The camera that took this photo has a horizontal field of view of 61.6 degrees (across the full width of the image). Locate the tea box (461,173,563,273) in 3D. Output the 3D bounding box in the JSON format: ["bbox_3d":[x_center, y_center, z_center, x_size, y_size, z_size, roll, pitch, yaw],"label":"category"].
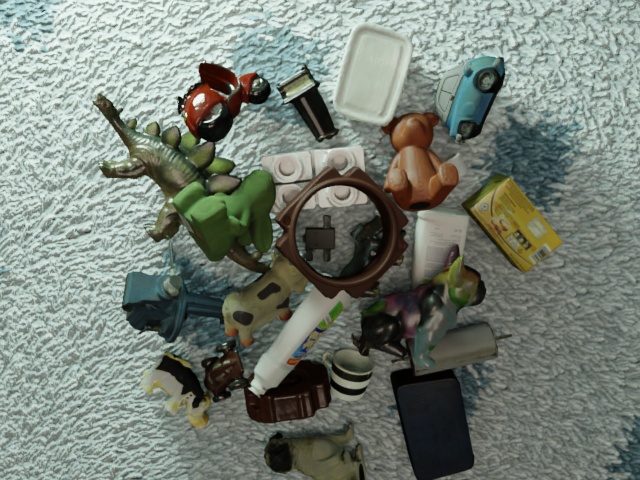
[{"bbox_3d":[0.365,-0.032,1.026,0.098,0.068,0.169,-39,99,7],"label":"tea box"}]

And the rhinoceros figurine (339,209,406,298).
[{"bbox_3d":[0.104,0.020,1.039,0.112,0.073,0.190,28,102,3],"label":"rhinoceros figurine"}]

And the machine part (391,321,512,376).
[{"bbox_3d":[0.262,0.218,1.079,0.243,0.079,0.079,-14,103,3],"label":"machine part"}]

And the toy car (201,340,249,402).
[{"bbox_3d":[-0.189,0.256,1.033,0.053,0.202,0.089,-11,72,-27],"label":"toy car"}]

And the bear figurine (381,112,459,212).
[{"bbox_3d":[0.169,-0.154,0.938,0.120,0.132,0.196,-2,73,5],"label":"bear figurine"}]

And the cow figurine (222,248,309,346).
[{"bbox_3d":[-0.095,0.094,1.000,0.195,0.086,0.127,-30,129,-31],"label":"cow figurine"}]

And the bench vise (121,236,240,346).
[{"bbox_3d":[-0.255,0.122,1.016,0.240,0.129,0.223,15,136,-28],"label":"bench vise"}]

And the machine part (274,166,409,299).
[{"bbox_3d":[0.037,-0.013,0.937,0.201,0.087,0.201,-44,98,-1],"label":"machine part"}]

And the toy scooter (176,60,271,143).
[{"bbox_3d":[-0.188,-0.257,0.949,0.135,0.075,0.184,36,59,9],"label":"toy scooter"}]

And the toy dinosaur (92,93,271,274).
[{"bbox_3d":[-0.238,-0.078,0.996,0.198,0.105,0.470,-35,112,3],"label":"toy dinosaur"}]

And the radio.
[{"bbox_3d":[0.235,0.376,1.118,0.131,0.073,0.229,-14,104,2],"label":"radio"}]

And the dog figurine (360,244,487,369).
[{"bbox_3d":[0.191,0.107,0.983,0.192,0.108,0.219,22,105,3],"label":"dog figurine"}]

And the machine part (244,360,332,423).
[{"bbox_3d":[-0.062,0.289,1.048,0.179,0.179,0.056,-7,100,1],"label":"machine part"}]

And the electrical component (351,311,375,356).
[{"bbox_3d":[0.109,0.185,1.089,0.078,0.045,0.102,9,107,-31],"label":"electrical component"}]

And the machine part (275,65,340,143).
[{"bbox_3d":[-0.018,-0.244,0.992,0.084,0.039,0.138,-34,99,-1],"label":"machine part"}]

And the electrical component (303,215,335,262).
[{"bbox_3d":[-0.002,-0.003,1.054,0.063,0.021,0.094,1,103,0],"label":"electrical component"}]

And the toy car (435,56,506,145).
[{"bbox_3d":[0.261,-0.259,0.965,0.103,0.109,0.161,29,114,16],"label":"toy car"}]

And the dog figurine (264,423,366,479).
[{"bbox_3d":[-0.009,0.481,1.137,0.191,0.121,0.172,-13,100,17],"label":"dog figurine"}]

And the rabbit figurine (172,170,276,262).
[{"bbox_3d":[-0.138,-0.045,0.931,0.170,0.121,0.158,-37,122,-21],"label":"rabbit figurine"}]

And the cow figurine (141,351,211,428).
[{"bbox_3d":[-0.276,0.305,1.103,0.167,0.068,0.098,44,93,-10],"label":"cow figurine"}]
